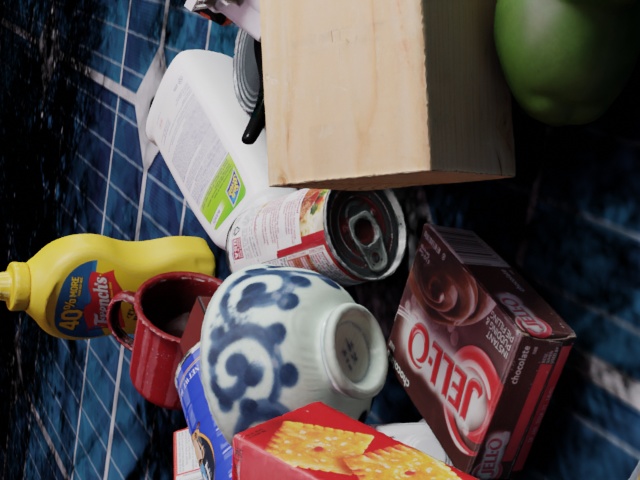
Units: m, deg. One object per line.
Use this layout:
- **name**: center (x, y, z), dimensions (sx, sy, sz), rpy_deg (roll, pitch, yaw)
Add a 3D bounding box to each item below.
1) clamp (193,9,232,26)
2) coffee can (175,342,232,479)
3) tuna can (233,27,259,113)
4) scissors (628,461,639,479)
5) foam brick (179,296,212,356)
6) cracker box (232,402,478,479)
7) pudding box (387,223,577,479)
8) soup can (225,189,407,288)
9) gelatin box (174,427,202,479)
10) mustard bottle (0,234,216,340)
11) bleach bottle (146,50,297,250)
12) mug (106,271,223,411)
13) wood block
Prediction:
- **clamp**: center (-0.047, -0.227, 0.677), dimensions (0.164, 0.036, 0.210), rpy_deg (-58, -7, -32)
- **coffee can**: center (-0.030, 0.136, 0.699), dimensions (0.103, 0.102, 0.140), rpy_deg (-64, 35, 37)
- **tuna can**: center (-0.034, -0.137, 0.805), dimensions (0.086, 0.033, 0.086), rpy_deg (-9, 79, 62)
- **scissors**: center (0.135, 0.139, 0.478), dimensions (0.202, 0.016, 0.096), rpy_deg (131, 130, -58)
- **foam brick**: center (-0.054, 0.077, 0.779), dimensions (0.053, 0.078, 0.051), rpy_deg (-66, 33, 32)
- **cracker box**: center (0.048, 0.191, 0.490), dimensions (0.214, 0.071, 0.164), rpy_deg (20, 114, 41)
- **pudding box**: center (0.079, 0.056, 0.559), dimensions (0.113, 0.039, 0.090), rpy_deg (-121, 42, -56)
- **soup can**: center (-0.004, 0.001, 0.676), dimensions (0.102, 0.068, 0.068), rpy_deg (-17, 72, 47)
- **gelatin box**: center (-0.077, 0.184, 0.758), dimensions (0.089, 0.030, 0.073), rpy_deg (-104, -6, -59)
- **mustard bottle**: center (-0.191, 0.041, 0.918), dimensions (0.058, 0.191, 0.096), rpy_deg (56, 136, 49)
- **bleach bottle**: center (-0.065, -0.040, 0.827), dimensions (0.103, 0.068, 0.251), rpy_deg (-63, 38, 34)
- **mug**: center (-0.123, 0.081, 0.878), dimensions (0.093, 0.117, 0.082), rpy_deg (-60, -12, -56)
- **wood block**: center (0.030, -0.130, 0.508), dimensions (0.090, 0.090, 0.206), rpy_deg (-4, 89, 34)
